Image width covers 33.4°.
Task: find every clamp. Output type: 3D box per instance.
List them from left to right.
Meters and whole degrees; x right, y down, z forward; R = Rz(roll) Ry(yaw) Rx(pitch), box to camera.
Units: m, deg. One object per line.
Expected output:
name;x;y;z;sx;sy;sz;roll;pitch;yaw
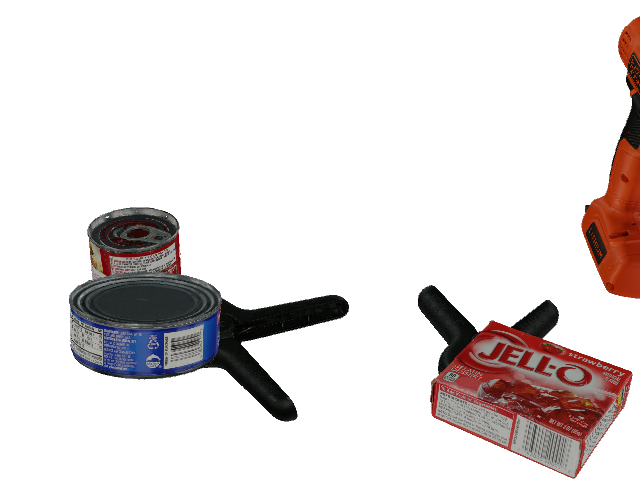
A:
clamp;-0.090;0.098;1.013;0.210;0.036;0.164;6;36;11
clamp;0.146;0.091;0.869;0.120;0.039;0.171;-3;33;0

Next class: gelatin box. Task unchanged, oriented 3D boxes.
gelatin box;0.116;0.084;0.592;0.089;0.030;0.073;21;35;28

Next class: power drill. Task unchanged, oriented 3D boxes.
power drill;0.249;-0.051;0.788;0.057;0.188;0.184;4;36;-2

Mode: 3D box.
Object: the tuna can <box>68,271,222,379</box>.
tuna can;-0.099;0.047;0.609;0.086;0.034;0.086;3;17;-1

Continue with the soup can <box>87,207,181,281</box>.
soup can;-0.139;0.035;0.816;0.068;0.102;0.068;0;28;0
